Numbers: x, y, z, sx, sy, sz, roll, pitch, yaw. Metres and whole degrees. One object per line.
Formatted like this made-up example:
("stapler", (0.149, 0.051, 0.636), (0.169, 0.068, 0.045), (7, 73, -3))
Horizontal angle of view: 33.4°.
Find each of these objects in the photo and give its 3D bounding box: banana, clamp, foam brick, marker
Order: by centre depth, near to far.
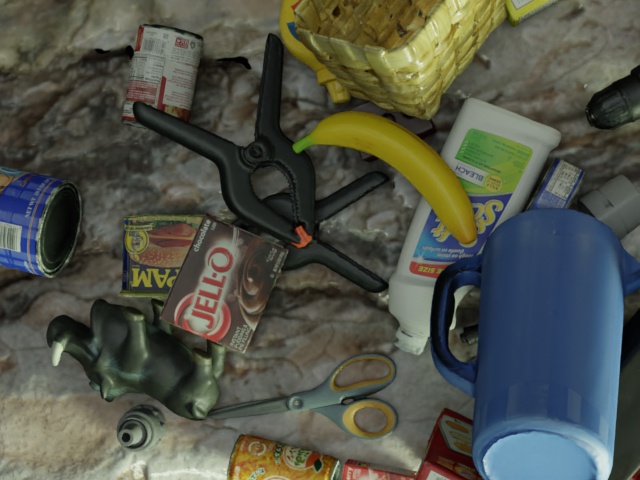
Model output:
("banana", (0.073, -0.071, 1.004), (0.198, 0.037, 0.070), (30, 111, 14))
("clamp", (-0.059, -0.092, 1.046), (0.164, 0.036, 0.210), (-37, 88, -12))
("marker", (0.196, 0.077, 1.049), (0.121, 0.020, 0.020), (-20, 87, 10))
("foam brick", (0.070, -0.115, 1.051), (0.078, 0.051, 0.053), (-25, 87, 9))
("clamp", (-0.007, 0.001, 1.074), (0.171, 0.039, 0.120), (-8, 84, 13))

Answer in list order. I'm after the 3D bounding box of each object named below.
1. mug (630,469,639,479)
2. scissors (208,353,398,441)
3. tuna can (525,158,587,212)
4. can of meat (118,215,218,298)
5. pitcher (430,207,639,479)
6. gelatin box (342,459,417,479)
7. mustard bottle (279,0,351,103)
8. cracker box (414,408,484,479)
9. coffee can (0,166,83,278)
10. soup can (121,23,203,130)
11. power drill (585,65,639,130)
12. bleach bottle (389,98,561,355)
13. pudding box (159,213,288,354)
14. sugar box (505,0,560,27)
("mug", (0.321, 0.223, 0.984), (0.081, 0.117, 0.093), (39, 120, 12))
("scissors", (-0.008, 0.180, 1.088), (0.202, 0.016, 0.096), (-26, 86, 10))
("tuna can", (0.217, -0.034, 1.010), (0.034, 0.086, 0.086), (28, 95, 9))
("can of meat", (-0.152, 0.017, 1.091), (0.102, 0.057, 0.084), (1, 89, 9))
("pitcher", (0.183, 0.096, 0.909), (0.145, 0.242, 0.149), (35, 131, -16))
("gelatin box", (0.055, 0.271, 1.071), (0.073, 0.030, 0.089), (9, 92, 10))
("mustard bottle", (0.005, -0.231, 1.058), (0.096, 0.058, 0.191), (-10, 89, 4))
("cracker box", (0.164, 0.236, 0.958), (0.164, 0.213, 0.072), (25, 97, 9))
("coffee can", (-0.330, -0.026, 1.097), (0.140, 0.102, 0.103), (12, 93, 9))
("soup can", (-0.160, -0.162, 1.083), (0.068, 0.068, 0.102), (11, 92, 9))
("power drill", (0.306, -0.212, 0.984), (0.184, 0.057, 0.187), (-26, 107, 7))
("bleach bottle", (0.139, -0.005, 1.037), (0.102, 0.068, 0.251), (22, 97, 9))
("pudding box", (-0.094, 0.042, 1.039), (0.090, 0.039, 0.113), (23, 88, -9))
("sugar box", (0.241, -0.290, 1.023), (0.176, 0.048, 0.093), (-28, 87, 6))
